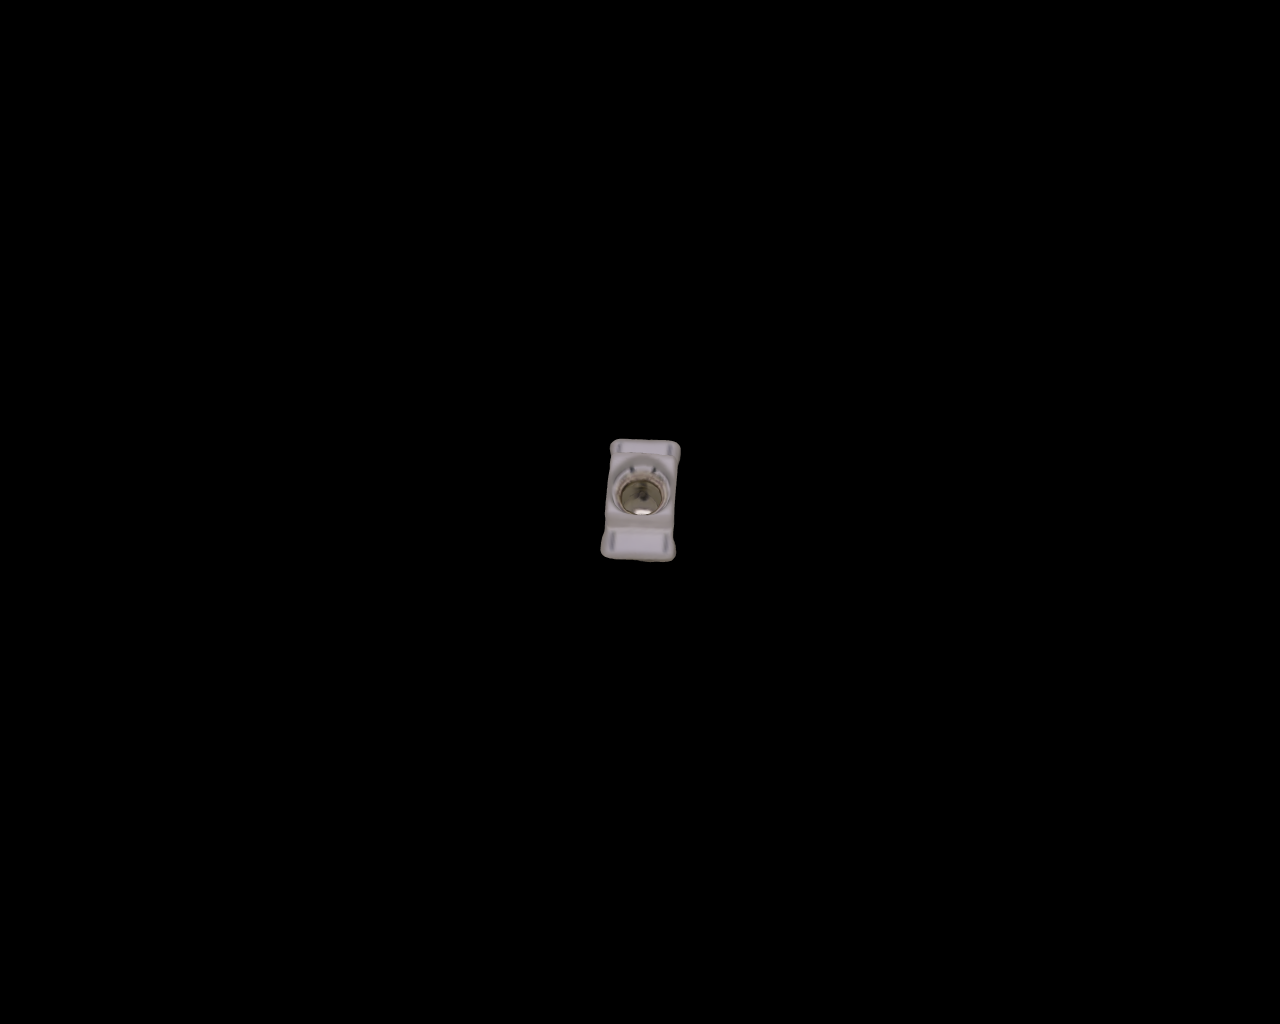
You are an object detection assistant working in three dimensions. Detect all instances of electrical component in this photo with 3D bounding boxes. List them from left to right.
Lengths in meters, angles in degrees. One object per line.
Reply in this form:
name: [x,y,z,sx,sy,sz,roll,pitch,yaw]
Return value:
electrical component: [0.001,-0.003,0.650,0.042,0.081,0.063,4,-28,2]
